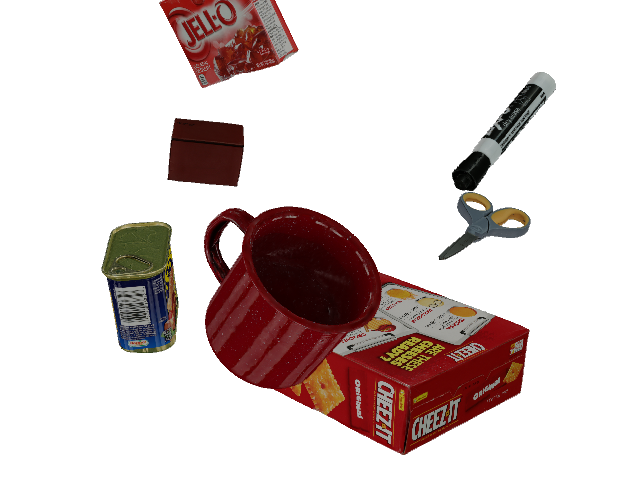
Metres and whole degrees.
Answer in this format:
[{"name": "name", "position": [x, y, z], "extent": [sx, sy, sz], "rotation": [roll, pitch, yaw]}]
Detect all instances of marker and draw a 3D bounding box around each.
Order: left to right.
[{"name": "marker", "position": [0.127, -0.075, 0.740], "extent": [0.020, 0.020, 0.121], "rotation": [0, 40, 49]}]

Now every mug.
[{"name": "mug", "position": [-0.030, 0.031, 0.667], "extent": [0.093, 0.117, 0.082], "rotation": [-37, -12, -46]}]

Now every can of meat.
[{"name": "can of meat", "position": [-0.161, 0.043, 0.975], "extent": [0.057, 0.084, 0.102], "rotation": [-5, 27, -2]}]

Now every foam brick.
[{"name": "foam brick", "position": [-0.123, -0.096, 1.155], "extent": [0.078, 0.051, 0.053], "rotation": [5, 30, -6]}]

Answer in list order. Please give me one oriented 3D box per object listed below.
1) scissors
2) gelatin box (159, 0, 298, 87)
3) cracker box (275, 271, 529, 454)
[{"name": "scissors", "position": [0.164, -0.019, 1.206], "extent": [0.201, 0.016, 0.096], "rotation": [-12, 40, -45]}, {"name": "gelatin box", "position": [-0.069, -0.159, 0.791], "extent": [0.089, 0.073, 0.030], "rotation": [-8, 26, 43]}, {"name": "cracker box", "position": [0.047, 0.096, 0.940], "extent": [0.163, 0.072, 0.214], "rotation": [-18, 28, -42]}]
